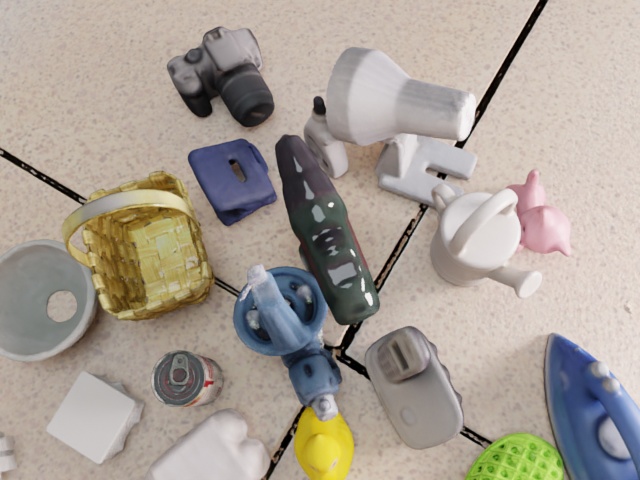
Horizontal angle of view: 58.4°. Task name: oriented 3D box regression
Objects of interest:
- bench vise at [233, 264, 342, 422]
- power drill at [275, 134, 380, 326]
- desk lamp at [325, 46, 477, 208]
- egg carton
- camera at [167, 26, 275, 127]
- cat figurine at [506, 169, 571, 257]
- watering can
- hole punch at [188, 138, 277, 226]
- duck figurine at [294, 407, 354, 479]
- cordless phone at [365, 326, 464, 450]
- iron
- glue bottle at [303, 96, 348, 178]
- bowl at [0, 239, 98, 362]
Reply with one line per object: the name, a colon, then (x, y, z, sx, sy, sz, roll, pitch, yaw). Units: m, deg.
bench vise: (-0.026, 0.108, 0.692, 0.121, 0.220, 0.207, -43, 75, -8)
power drill: (0.007, 0.003, 0.725, 0.075, 0.208, 0.229, -24, 74, -2)
desk lamp: (0.116, -0.147, 0.757, 0.203, 0.213, 0.118, 21, 77, 10)
egg carton: (-0.143, 0.292, 0.726, 0.150, 0.069, 0.107, -40, 75, -7)
camera: (-0.140, -0.237, 0.860, 0.143, 0.101, 0.136, -29, 74, -4)
cat figurine: (0.290, -0.031, 0.762, 0.067, 0.118, 0.128, -4, 74, 3)
watering can: (0.205, -0.005, 0.720, 0.172, 0.194, 0.101, 30, 78, 12)
hole punch: (-0.124, -0.092, 0.823, 0.101, 0.091, 0.108, -29, 74, -4)
duck figurine: (0.003, 0.258, 0.717, 0.077, 0.086, 0.104, -10, 74, 2)
cordless phone: (0.116, 0.173, 0.681, 0.094, 0.185, 0.147, -28, 74, -4)
iron: (0.348, 0.224, 0.673, 0.118, 0.141, 0.258, -21, 74, -2)
glue bottle: (0.005, -0.149, 0.787, 0.037, 0.173, 0.078, -36, 74, -6)
bowl: (-0.379, 0.088, 0.798, 0.167, 0.075, 0.167, -1, 74, 4)
